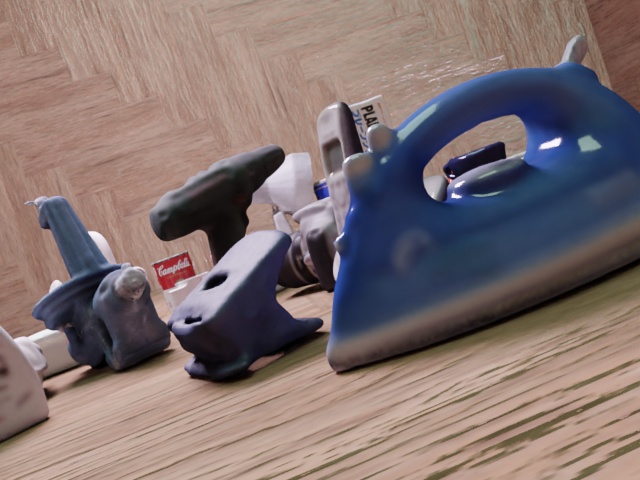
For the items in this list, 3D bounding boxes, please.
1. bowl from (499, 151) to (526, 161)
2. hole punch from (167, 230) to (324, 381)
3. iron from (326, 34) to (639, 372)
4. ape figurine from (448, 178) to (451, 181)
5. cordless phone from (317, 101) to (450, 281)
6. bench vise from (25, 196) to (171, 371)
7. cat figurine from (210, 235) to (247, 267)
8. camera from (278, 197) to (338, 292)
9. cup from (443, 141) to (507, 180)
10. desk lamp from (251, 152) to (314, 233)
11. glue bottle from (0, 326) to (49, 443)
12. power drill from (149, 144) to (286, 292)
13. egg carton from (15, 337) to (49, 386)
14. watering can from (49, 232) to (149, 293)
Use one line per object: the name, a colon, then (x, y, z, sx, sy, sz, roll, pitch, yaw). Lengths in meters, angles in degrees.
bowl: (0.228, -0.057, 0.564, 0.167, 0.075, 0.167, -20, 3, 1)
hole punch: (-0.067, 0.048, 0.445, 0.101, 0.091, 0.108, -22, 4, -33)
iron: (0.099, -0.034, 0.357, 0.259, 0.141, 0.118, -21, 3, -18)
ape figurine: (0.256, -0.101, 1.021, 0.078, 0.092, 0.076, -22, 4, -30)
cordless phone: (0.052, -0.050, 0.542, 0.094, 0.185, 0.147, -22, 4, -33)
bench vise: (-0.256, 0.037, 0.665, 0.206, 0.220, 0.122, -18, 4, 30)
cat figurine: (-0.137, 0.034, 0.916, 0.067, 0.118, 0.128, -19, 3, 21)
camera: (0.006, 0.003, 0.703, 0.136, 0.101, 0.143, -18, 4, 38)
cup: (0.252, -0.096, 0.917, 0.092, 0.095, 0.117, -22, 4, -35)
desk lamp: (-0.086, -0.045, 1.092, 0.203, 0.213, 0.118, -20, 3, -7)
glue bottle: (-0.295, 0.086, 0.481, 0.037, 0.173, 0.078, -17, 5, 44)
power drill: (-0.117, -0.016, 0.825, 0.230, 0.208, 0.075, -22, 4, -34)
egg carton: (-0.360, 0.157, 0.640, 0.107, 0.069, 0.150, -22, 3, -29)
watering can: (-0.389, 0.080, 1.023, 0.100, 0.194, 0.173, -19, 3, 20)
